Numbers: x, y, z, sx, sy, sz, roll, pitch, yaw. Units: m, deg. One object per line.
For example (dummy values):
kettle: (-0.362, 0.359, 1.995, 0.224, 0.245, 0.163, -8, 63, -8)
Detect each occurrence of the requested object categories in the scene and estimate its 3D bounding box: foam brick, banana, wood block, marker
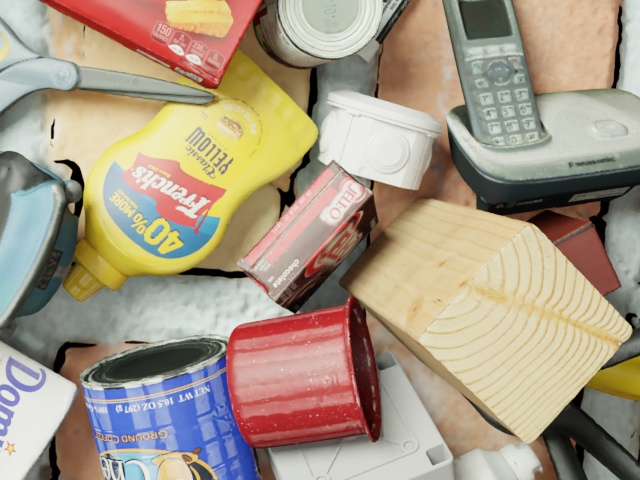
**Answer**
foam brick: (0.164, 0.016, 0.751, 0.053, 0.078, 0.051, -29, 102, -5)
banana: (0.239, 0.087, 0.797, 0.197, 0.037, 0.069, 2, 67, -14)
wood block: (0.092, 0.039, 0.673, 0.090, 0.206, 0.090, 45, 87, -12)
marker: (0.059, -0.176, 0.737, 0.020, 0.020, 0.121, 34, 90, -13)

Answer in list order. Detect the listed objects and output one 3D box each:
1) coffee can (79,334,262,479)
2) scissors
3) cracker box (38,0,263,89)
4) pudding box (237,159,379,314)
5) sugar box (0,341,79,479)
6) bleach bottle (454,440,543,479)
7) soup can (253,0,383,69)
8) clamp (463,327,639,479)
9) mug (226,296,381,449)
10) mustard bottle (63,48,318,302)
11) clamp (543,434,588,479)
coffee can: (-0.092, 0.144, 0.703, 0.102, 0.103, 0.140, -13, 98, -9)
scissors: (-0.176, -0.090, 0.682, 0.202, 0.016, 0.096, 24, 100, 1)
cracker box: (-0.085, -0.218, 0.619, 0.164, 0.072, 0.214, 27, 93, -13)
pudding box: (-0.005, 0.001, 0.697, 0.039, 0.113, 0.090, 43, 88, 7)
sugar box: (-0.250, 0.090, 0.670, 0.176, 0.048, 0.093, 30, 65, -4)
bleach bottle: (0.044, 0.215, 0.738, 0.250, 0.102, 0.068, -30, 85, -7)
soup can: (-0.003, -0.146, 0.686, 0.068, 0.102, 0.068, -1, 96, -11)
clamp: (0.173, 0.094, 0.746, 0.172, 0.039, 0.120, 19, 81, 17)
mug: (-0.009, 0.081, 0.689, 0.081, 0.117, 0.093, -10, 120, 10)
mustard bottle: (-0.098, -0.034, 0.704, 0.096, 0.058, 0.191, 44, 88, -11)
clamp: (0.191, 0.257, 0.762, 0.210, 0.036, 0.164, 41, 94, 20)
